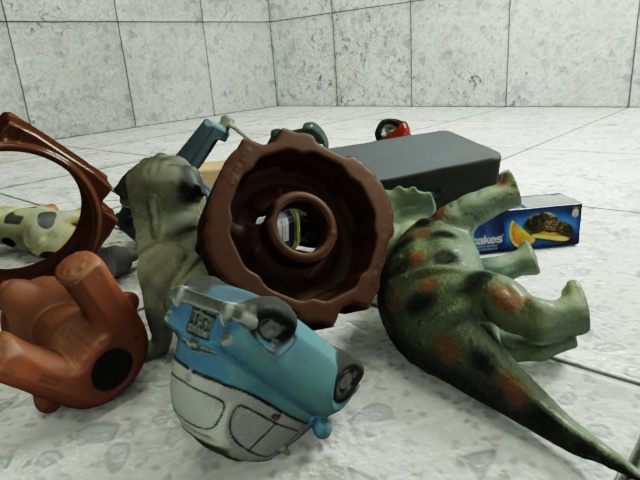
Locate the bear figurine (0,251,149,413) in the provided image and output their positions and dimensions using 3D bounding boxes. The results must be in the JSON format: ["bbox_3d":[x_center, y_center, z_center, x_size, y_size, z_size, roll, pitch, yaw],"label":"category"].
[{"bbox_3d":[-0.244,0.067,0.483,0.196,0.131,0.120,21,62,38],"label":"bear figurine"}]

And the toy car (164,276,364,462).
[{"bbox_3d":[-0.047,0.098,0.372,0.109,0.161,0.103,13,69,33],"label":"toy car"}]

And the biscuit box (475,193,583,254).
[{"bbox_3d":[0.249,-0.021,0.739,0.203,0.062,0.059,-6,19,-3],"label":"biscuit box"}]

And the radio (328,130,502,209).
[{"bbox_3d":[0.113,-0.085,0.725,0.230,0.073,0.131,-12,31,-21],"label":"radio"}]

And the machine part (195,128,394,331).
[{"bbox_3d":[-0.021,-0.007,0.472,0.179,0.179,0.056,-15,-10,-29],"label":"machine part"}]

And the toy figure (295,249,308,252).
[{"bbox_3d":[-0.083,0.043,0.625,0.154,0.057,0.064,-4,42,-8],"label":"toy figure"}]

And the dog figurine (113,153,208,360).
[{"bbox_3d":[-0.105,0.020,0.493,0.173,0.190,0.121,6,21,24],"label":"dog figurine"}]

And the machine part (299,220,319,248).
[{"bbox_3d":[-0.001,-0.002,0.686,0.139,0.039,0.084,18,-10,-37],"label":"machine part"}]

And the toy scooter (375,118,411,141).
[{"bbox_3d":[0.129,-0.115,0.931,0.135,0.184,0.075,29,0,24],"label":"toy scooter"}]

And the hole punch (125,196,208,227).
[{"bbox_3d":[-0.184,-0.021,0.730,0.116,0.092,0.142,-23,8,21],"label":"hole punch"}]

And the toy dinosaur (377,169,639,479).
[{"bbox_3d":[0.117,0.050,0.492,0.192,0.131,0.405,-18,23,14],"label":"toy dinosaur"}]

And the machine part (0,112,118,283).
[{"bbox_3d":[-0.364,-0.030,0.632,0.201,0.201,0.087,-54,40,-4],"label":"machine part"}]

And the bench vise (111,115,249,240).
[{"bbox_3d":[-0.224,-0.105,0.864,0.129,0.240,0.223,40,8,21],"label":"bench vise"}]

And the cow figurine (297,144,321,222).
[{"bbox_3d":[-0.020,-0.068,0.661,0.068,0.098,0.167,-39,22,-5],"label":"cow figurine"}]

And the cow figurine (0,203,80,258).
[{"bbox_3d":[-0.469,-0.015,0.852,0.195,0.085,0.127,10,17,34],"label":"cow figurine"}]

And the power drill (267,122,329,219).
[{"bbox_3d":[-0.040,-0.098,0.903,0.232,0.085,0.207,-5,58,25],"label":"power drill"}]
